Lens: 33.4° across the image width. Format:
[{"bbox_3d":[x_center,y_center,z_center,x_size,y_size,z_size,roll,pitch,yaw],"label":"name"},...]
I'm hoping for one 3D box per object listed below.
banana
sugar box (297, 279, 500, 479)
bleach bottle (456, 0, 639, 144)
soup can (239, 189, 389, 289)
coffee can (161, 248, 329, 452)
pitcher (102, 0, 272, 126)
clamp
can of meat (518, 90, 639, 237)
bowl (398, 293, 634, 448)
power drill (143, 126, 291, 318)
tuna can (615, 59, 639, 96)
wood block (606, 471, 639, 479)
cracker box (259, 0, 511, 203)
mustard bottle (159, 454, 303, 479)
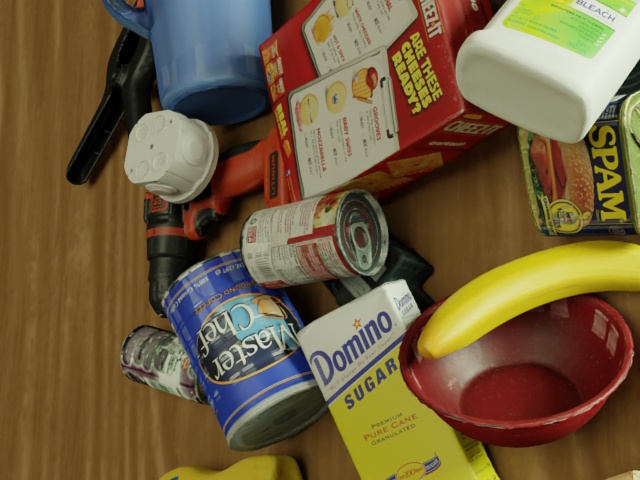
[{"bbox_3d":[0.158,0.036,0.753,0.197,0.037,0.069,-14,29,-2],"label":"banana"},{"bbox_3d":[0.058,0.129,0.818,0.093,0.048,0.176,-31,81,28],"label":"sugar box"},{"bbox_3d":[0.200,-0.185,0.749,0.103,0.068,0.250,28,65,19],"label":"bleach bottle"},{"bbox_3d":[-0.006,0.001,0.852,0.102,0.068,0.068,-10,73,37],"label":"soup can"},{"bbox_3d":[-0.059,0.092,0.900,0.103,0.102,0.140,-41,63,22],"label":"coffee can"},{"bbox_3d":[-0.118,-0.237,1.013,0.149,0.144,0.243,-17,72,30],"label":"pitcher"},{"bbox_3d":[-0.204,-0.156,1.110,0.165,0.036,0.210,-18,58,47],"label":"clamp"},{"bbox_3d":[0.195,-0.052,0.764,0.084,0.057,0.102,-1,107,39],"label":"can of meat"},{"bbox_3d":[0.139,0.096,0.756,0.162,0.161,0.055,17,133,38],"label":"bowl"},{"bbox_3d":[-0.087,-0.025,0.987,0.188,0.057,0.184,-10,73,35],"label":"power drill"},{"bbox_3d":[0.231,-0.130,0.787,0.086,0.033,0.086,-10,73,35],"label":"tuna can"},{"bbox_3d":[0.148,0.232,0.725,0.206,0.090,0.090,-29,63,29],"label":"wood block"},{"bbox_3d":[0.048,-0.129,0.857,0.214,0.071,0.164,-29,67,47],"label":"cracker box"},{"bbox_3d":[-0.101,0.244,0.930,0.192,0.058,0.096,-15,72,34],"label":"mustard bottle"}]
